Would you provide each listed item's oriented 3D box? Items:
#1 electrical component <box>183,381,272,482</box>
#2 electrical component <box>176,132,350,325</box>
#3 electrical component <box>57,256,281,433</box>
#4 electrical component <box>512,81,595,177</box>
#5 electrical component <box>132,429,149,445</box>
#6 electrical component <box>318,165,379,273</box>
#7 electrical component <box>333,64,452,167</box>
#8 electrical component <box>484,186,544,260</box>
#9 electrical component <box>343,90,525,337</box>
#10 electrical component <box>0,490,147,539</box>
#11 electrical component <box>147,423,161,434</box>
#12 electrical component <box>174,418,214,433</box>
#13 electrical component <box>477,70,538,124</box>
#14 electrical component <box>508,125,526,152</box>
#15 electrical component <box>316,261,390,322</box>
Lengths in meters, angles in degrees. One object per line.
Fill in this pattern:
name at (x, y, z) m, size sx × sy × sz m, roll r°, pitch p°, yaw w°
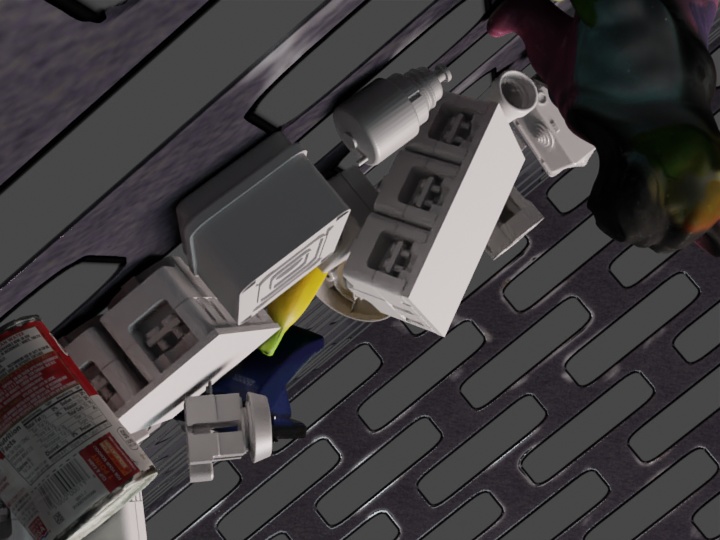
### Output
electrical component at (-0.090, 0.108, 0.732) m, size 0.055 × 0.066 × 0.048 m, roll -4°, pitch 165°, yaw -12°
electrical component at (-0.057, -0.021, 0.607) m, size 0.078 × 0.057 × 0.113 m, roll -38°, pitch 174°, yaw -13°
electrical component at (-0.127, 0.049, 0.698) m, size 0.105 × 0.060 × 0.186 m, roll -40°, pitch 175°, yaw 4°
electrical component at (0.209, -0.156, 1.080) m, size 0.100 × 0.099 × 0.048 m, roll -37°, pitch -173°, yaw -20°
electrical component at (-0.236, 0.152, 0.828) m, size 0.109 × 0.056 × 0.109 m, roll -42°, pitch 174°, yaw 29°
electrical component at (-0.027, -0.029, 0.791) m, size 0.077 × 0.047 × 0.065 m, roll -35°, pitch 173°, yaw -41°
electrical component at (0.021, -0.094, 0.622) m, size 0.078 × 0.040 × 0.040 m, roll -38°, pitch 174°, yaw -17°
electrical component at (0.124, -0.049, 0.963) m, size 0.058 × 0.057 × 0.078 m, roll -39°, pitch 174°, yaw -7°
electrical component at (0.052, -0.042, 0.768) m, size 0.150 × 0.062 × 0.089 m, roll -65°, pitch 153°, yaw -11°
electrical component at (-0.201, 0.143, 0.603) m, size 0.150 × 0.061 × 0.089 m, roll -7°, pitch 169°, yaw -8°
electrical component at (-0.222, 0.147, 0.941) m, size 0.077 × 0.044 × 0.079 m, roll -35°, pitch 173°, yaw -41°
electrical component at (-0.170, 0.143, 1.164) m, size 0.061 × 0.061 × 0.096 m, roll -37°, pitch 174°, yaw -25°
electrical component at (0.123, -0.143, 0.917) m, size 0.040 × 0.040 × 0.046 m, roll -36°, pitch 180°, yaw -31°
electrical component at (0.082, -0.092, 0.959) m, size 0.113 × 0.057 × 0.078 m, roll -37°, pitch 174°, yaw -26°
electrical component at (0.000, 0.000, 0.974) m, size 0.099 × 0.099 × 0.064 m, roll -44°, pitch 179°, yaw 40°
